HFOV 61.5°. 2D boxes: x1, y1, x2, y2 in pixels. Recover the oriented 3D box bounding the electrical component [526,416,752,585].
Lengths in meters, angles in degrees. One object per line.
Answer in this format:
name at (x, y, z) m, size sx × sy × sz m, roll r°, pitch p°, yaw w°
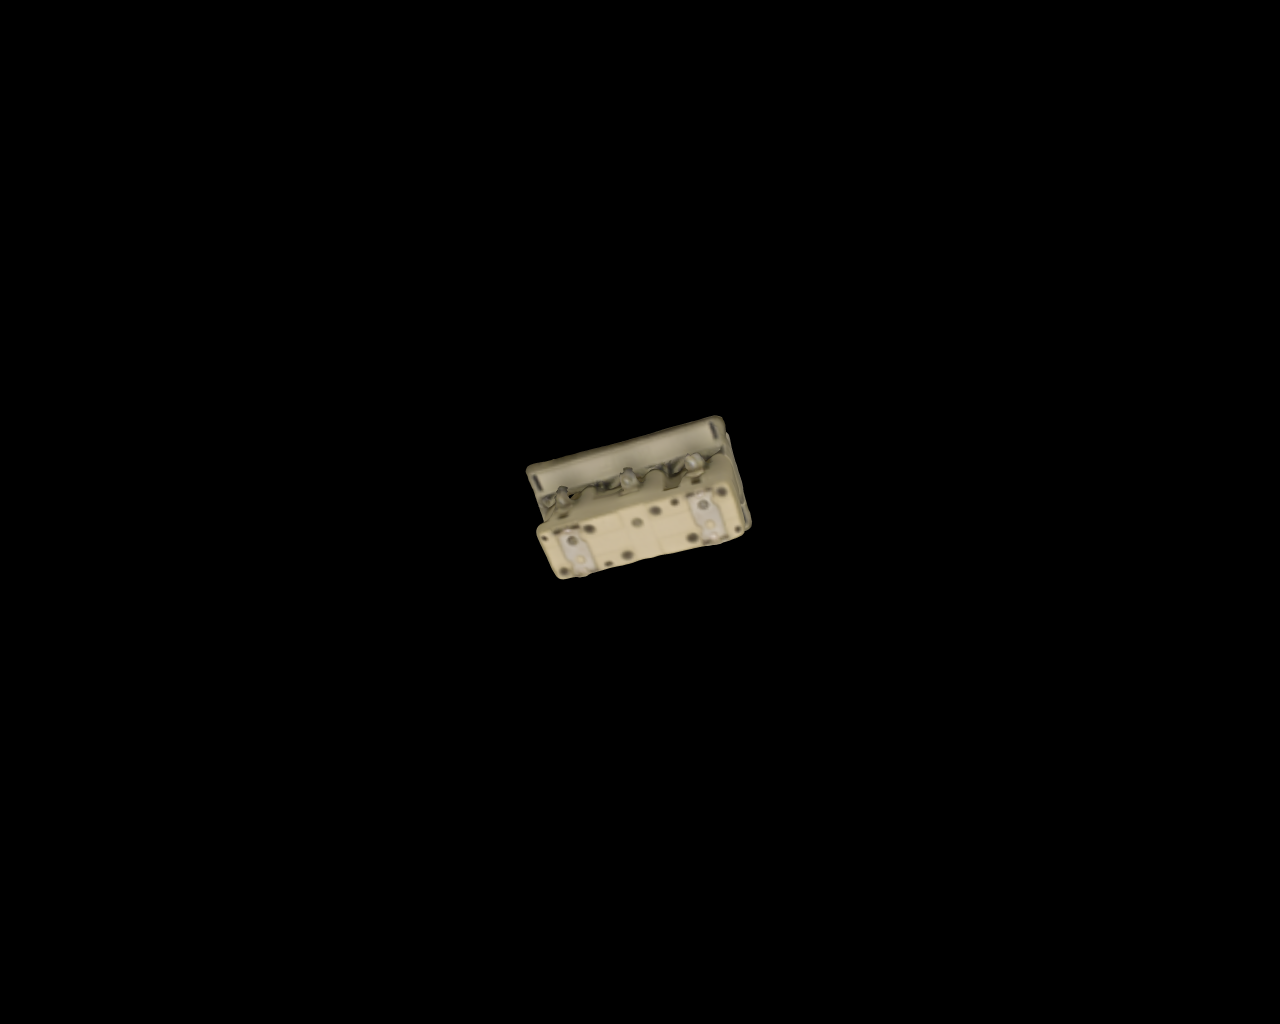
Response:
electrical component at (0.001, -0.003, 0.650) m, size 0.121 × 0.078 × 0.063 m, roll -14°, pitch 33°, yaw 9°
